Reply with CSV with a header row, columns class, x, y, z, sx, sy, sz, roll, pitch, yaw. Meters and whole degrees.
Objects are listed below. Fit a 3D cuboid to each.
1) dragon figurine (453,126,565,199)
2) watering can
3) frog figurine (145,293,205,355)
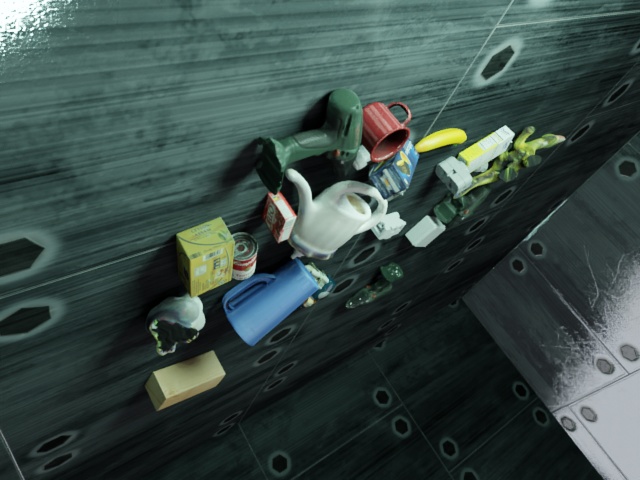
class,x,y,z,sx,sy,sz,roll,pitch,yaw
dragon figurine,0.611,-0.240,1.687,0.408,0.123,0.242,-31,168,10
watering can,0.004,-0.058,1.155,0.346,0.106,0.221,12,132,-44
frog figurine,-0.322,0.174,1.185,0.136,0.122,0.162,-51,-170,18
